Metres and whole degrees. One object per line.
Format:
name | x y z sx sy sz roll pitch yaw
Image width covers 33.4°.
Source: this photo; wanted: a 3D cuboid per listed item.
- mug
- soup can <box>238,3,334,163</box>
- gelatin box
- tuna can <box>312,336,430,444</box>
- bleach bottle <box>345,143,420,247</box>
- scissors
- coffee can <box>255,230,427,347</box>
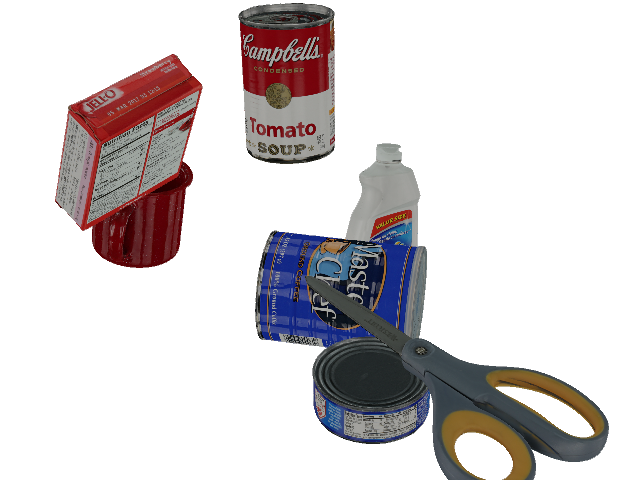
mug | -0.168 -0.022 0.970 0.093 0.081 0.117 10 29 1
soup can | -0.023 -0.114 0.773 0.068 0.102 0.068 -1 25 0
gelatin box | -0.109 -0.054 0.597 0.073 0.030 0.089 -35 -17 -33
tuna can | 0.037 0.107 0.770 0.086 0.034 0.086 0 30 0
bleach bottle | 0.068 0.008 1.303 0.102 0.251 0.068 -2 16 -18
scissors | 0.050 0.076 0.567 0.202 0.016 0.096 20 42 28
coffee can | 0.021 0.049 0.970 0.140 0.103 0.102 6 1 10
